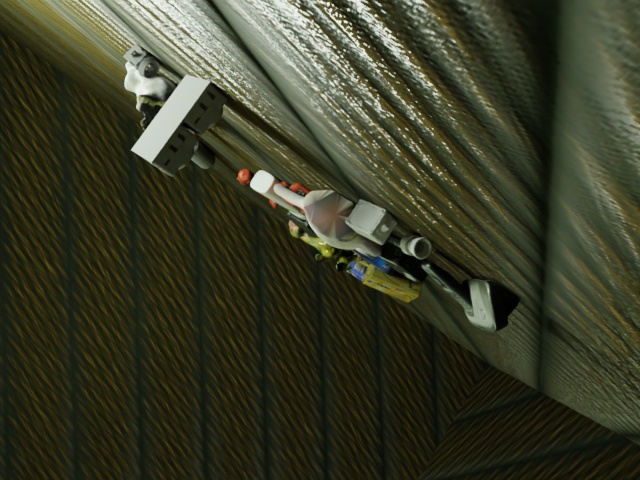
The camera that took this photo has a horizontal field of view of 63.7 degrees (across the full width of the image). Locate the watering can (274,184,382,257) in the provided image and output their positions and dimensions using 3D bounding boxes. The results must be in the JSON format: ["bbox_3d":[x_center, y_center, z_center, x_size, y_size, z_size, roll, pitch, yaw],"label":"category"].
[{"bbox_3d":[0.004,-0.064,1.281,0.349,0.104,0.222,33,-6,13],"label":"watering can"}]

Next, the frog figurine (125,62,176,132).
[{"bbox_3d":[-0.397,-0.356,1.228,0.122,0.162,0.135,-20,-28,2],"label":"frog figurine"}]

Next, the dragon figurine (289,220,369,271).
[{"bbox_3d":[0.066,0.028,1.857,0.407,0.122,0.245,24,6,-26],"label":"dragon figurine"}]
